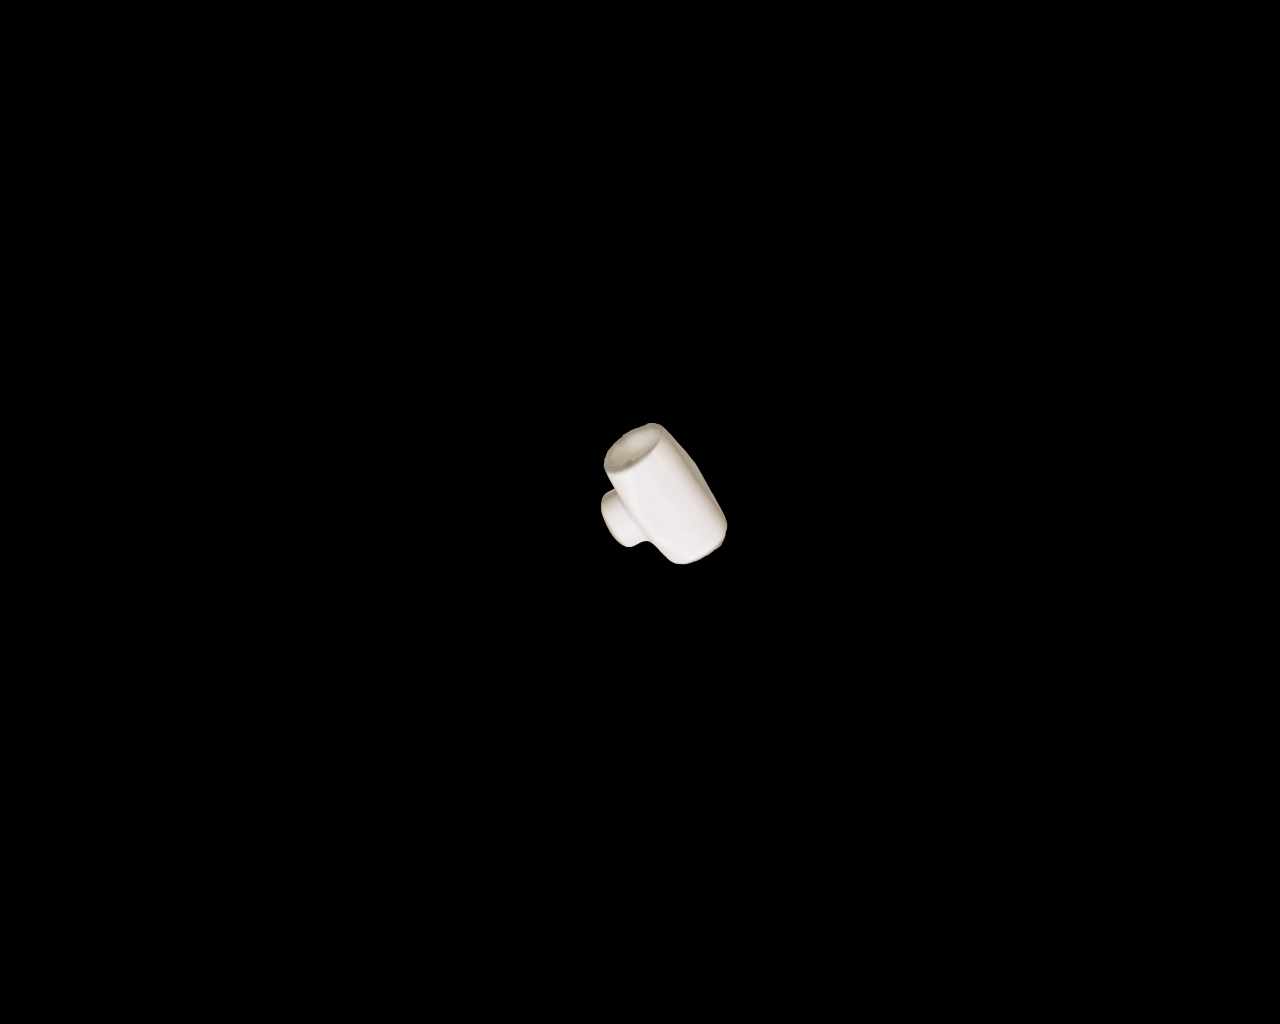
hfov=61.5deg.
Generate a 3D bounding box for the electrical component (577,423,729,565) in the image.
[{"bbox_3d":[0.001,-0.003,0.650,0.079,0.077,0.044,-28,28,16],"label":"electrical component"}]
